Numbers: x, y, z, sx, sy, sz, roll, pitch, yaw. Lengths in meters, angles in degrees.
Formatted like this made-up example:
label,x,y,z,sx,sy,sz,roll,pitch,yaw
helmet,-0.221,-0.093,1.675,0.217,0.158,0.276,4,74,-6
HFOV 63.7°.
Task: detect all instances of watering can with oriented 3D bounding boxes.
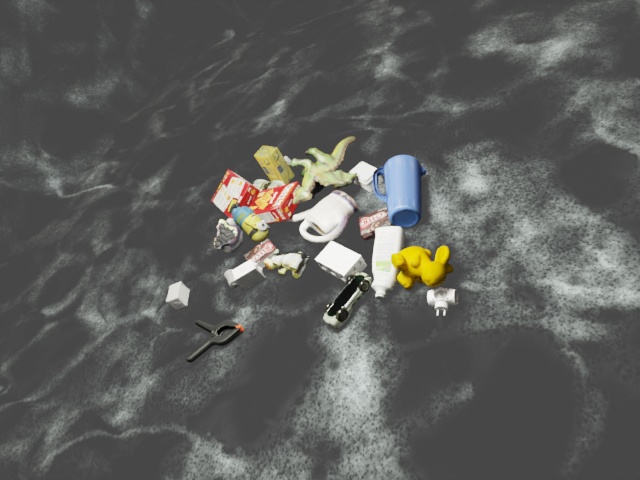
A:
label,x,y,z,sx,sy,sz,roll,pitch,yaw
watering can,0.006,-0.095,1.897,0.226,0.102,0.351,-42,31,-11

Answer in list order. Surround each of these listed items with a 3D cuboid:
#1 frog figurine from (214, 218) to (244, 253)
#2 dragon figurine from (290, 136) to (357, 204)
label,x,y,z,sx,sy,sz,roll,pitch,yaw
frog figurine,-0.356,-0.016,2.052,0.122,0.159,0.138,-10,85,2
dragon figurine,0.044,-0.268,1.983,0.414,0.119,0.246,-34,50,-19
